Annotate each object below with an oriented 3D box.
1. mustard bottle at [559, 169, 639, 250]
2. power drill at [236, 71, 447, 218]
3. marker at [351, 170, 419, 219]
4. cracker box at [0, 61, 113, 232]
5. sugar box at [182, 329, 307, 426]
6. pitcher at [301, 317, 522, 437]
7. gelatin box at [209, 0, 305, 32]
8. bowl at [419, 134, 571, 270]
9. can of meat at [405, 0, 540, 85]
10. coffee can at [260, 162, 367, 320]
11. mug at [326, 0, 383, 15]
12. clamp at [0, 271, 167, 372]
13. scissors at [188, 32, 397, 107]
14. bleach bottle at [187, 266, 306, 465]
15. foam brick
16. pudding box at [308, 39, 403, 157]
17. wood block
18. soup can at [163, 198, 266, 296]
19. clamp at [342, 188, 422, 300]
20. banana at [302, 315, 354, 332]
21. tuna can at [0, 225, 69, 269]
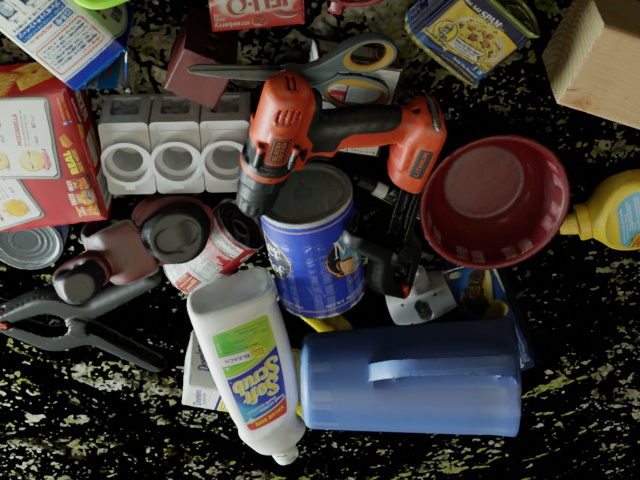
[{"bbox_3d":[0.356,-0.036,1.166,0.192,0.058,0.096,-13,130,9],"label":"mustard bottle"},{"bbox_3d":[0.016,-0.084,1.040,0.187,0.057,0.185,-1,145,-18],"label":"power drill"},{"bbox_3d":[0.085,-0.045,1.175,0.121,0.020,0.020,26,126,-22],"label":"marker"},{"bbox_3d":[-0.334,-0.091,1.087,0.214,0.072,0.164,-6,130,5],"label":"cracker box"},{"bbox_3d":[-0.078,0.171,1.310,0.176,0.093,0.048,11,130,-10],"label":"sugar box"},{"bbox_3d":[0.101,0.152,1.186,0.243,0.145,0.149,-2,122,1],"label":"pitcher"},{"bbox_3d":[-0.060,-0.235,0.988,0.089,0.030,0.073,-4,124,-2],"label":"gelatin box"},{"bbox_3d":[0.181,-0.050,1.139,0.162,0.055,0.162,-3,121,-5],"label":"bowl"},{"bbox_3d":[0.143,-0.206,1.012,0.102,0.057,0.084,34,124,-27],"label":"can of meat"},{"bbox_3d":[-0.008,0.001,1.157,0.103,0.103,0.140,-7,131,4],"label":"coffee can"},{"bbox_3d":[0.029,-0.257,0.945,0.093,0.081,0.117,10,130,-10],"label":"mug"},{"bbox_3d":[-0.280,0.088,1.267,0.210,0.036,0.165,7,130,-7],"label":"clamp"},{"bbox_3d":[-0.013,-0.167,0.987,0.201,0.016,0.096,12,130,-30],"label":"scissors"},{"bbox_3d":[-0.065,0.156,1.211,0.102,0.068,0.251,-20,122,-2],"label":"bleach bottle"},{"bbox_3d":[-0.112,-0.174,1.016,0.053,0.078,0.051,20,129,-19],"label":"foam brick"},{"bbox_3d":[0.027,-0.141,1.076,0.090,0.039,0.114,6,133,-11],"label":"pudding box"},{"bbox_3d":[0.333,-0.162,1.034,0.206,0.090,0.091,15,129,-14],"label":"wood block"},{"bbox_3d":[-0.118,0.010,1.184,0.068,0.068,0.102,34,122,-28],"label":"soup can"},{"bbox_3d":[0.084,-0.001,1.158,0.120,0.039,0.171,-43,149,-12],"label":"clamp"},{"bbox_3d":[0.019,0.111,1.279,0.037,0.070,0.197,-40,117,4],"label":"banana"},{"bbox_3d":[-0.324,-0.008,1.183,0.086,0.033,0.086,-1,131,-1],"label":"tuna can"}]
